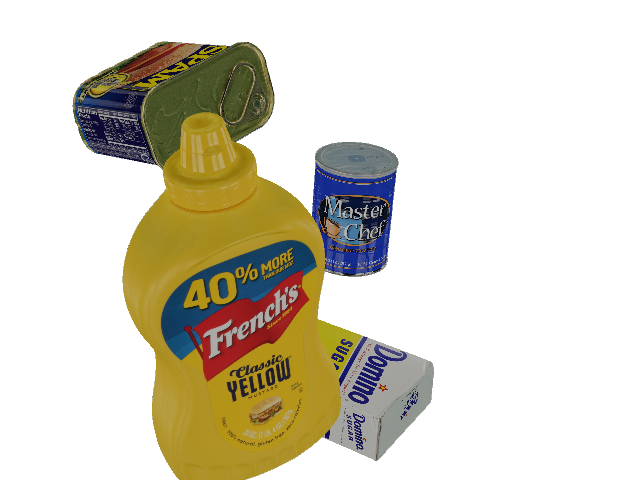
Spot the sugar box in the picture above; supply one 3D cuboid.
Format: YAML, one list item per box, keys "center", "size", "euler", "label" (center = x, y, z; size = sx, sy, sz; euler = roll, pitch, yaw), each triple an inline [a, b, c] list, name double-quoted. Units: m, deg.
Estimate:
- center: [-0.010, 0.100, 0.828]
  size: [0.176, 0.048, 0.093]
  euler: [16, 29, 26]
  label: "sugar box"

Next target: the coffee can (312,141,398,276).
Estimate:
- center: [0.040, -0.040, 1.339]
  size: [0.103, 0.140, 0.103]
  euler: [3, 27, -2]
  label: "coffee can"

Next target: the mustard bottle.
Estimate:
- center: [-0.043, 0.027, 0.507]
  size: [0.096, 0.192, 0.058]
  euler: [-20, 38, -19]
  label: "mustard bottle"

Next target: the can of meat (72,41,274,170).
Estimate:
- center: [-0.095, -0.089, 0.681]
  size: [0.084, 0.057, 0.101]
  euler: [13, 38, 43]
  label: "can of meat"
